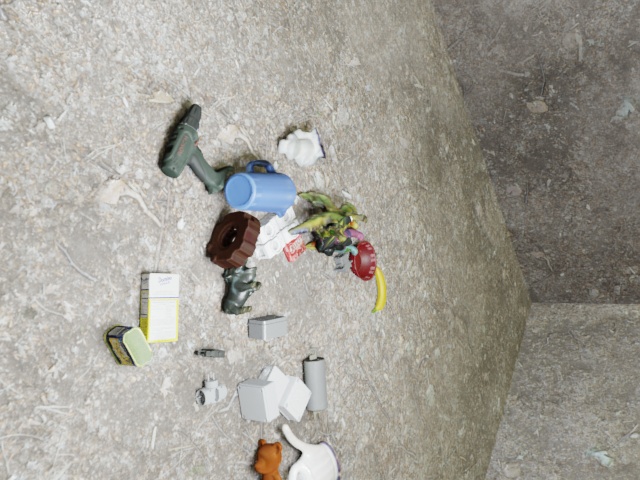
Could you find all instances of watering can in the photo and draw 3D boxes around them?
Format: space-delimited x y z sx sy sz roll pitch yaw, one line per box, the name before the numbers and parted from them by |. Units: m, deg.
watering can | -0.030 0.737 1.699 0.226 0.103 0.346 -14 97 -52

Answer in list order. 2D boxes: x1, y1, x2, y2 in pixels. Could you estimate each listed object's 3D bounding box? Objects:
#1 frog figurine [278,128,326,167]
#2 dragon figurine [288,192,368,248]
frog figurine | -0.075 -0.323 1.826 0.160 0.124 0.135 -16 110 -15
dragon figurine | 0.005 -0.091 1.803 0.410 0.247 0.120 2 121 -41
